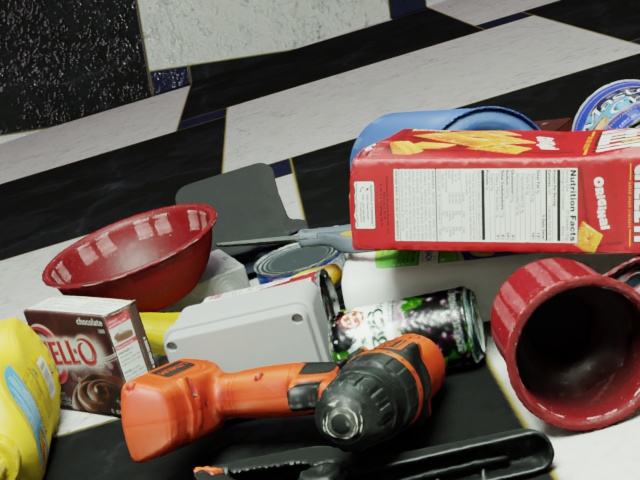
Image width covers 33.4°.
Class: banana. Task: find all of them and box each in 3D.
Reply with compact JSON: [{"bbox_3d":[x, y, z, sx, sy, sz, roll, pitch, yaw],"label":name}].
[{"bbox_3d":[-0.076,0.064,0.901,0.197,0.037,0.070,-12,-28,-10],"label":"banana"}]

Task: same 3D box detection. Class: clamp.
[{"bbox_3d":[0.005,0.146,0.585,0.210,0.036,0.164,-8,10,32],"label":"clamp"}]

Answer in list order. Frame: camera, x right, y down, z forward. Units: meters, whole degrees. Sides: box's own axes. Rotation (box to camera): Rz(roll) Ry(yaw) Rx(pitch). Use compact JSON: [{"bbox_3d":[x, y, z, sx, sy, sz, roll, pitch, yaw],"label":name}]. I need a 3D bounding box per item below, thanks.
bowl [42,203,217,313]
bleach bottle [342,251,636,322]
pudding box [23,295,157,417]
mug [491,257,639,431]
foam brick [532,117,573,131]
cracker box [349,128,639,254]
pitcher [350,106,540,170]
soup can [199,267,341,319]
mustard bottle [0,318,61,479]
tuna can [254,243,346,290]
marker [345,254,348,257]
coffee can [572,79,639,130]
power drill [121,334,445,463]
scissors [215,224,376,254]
[{"bbox_3d":[-0.159,0.025,0.941,0.162,0.055,0.162,-16,20,6],"label":"bowl"},{"bbox_3d":[0.147,0.023,0.814,0.251,0.068,0.102,-11,14,11],"label":"bleach bottle"},{"bbox_3d":[-0.182,0.092,0.858,0.114,0.090,0.039,-2,22,40],"label":"pudding box"},{"bbox_3d":[0.160,0.050,0.649,0.117,0.093,0.081,-42,10,6],"label":"mug"},{"bbox_3d":[0.229,-0.090,1.111,0.053,0.051,0.078,-3,21,38],"label":"foam brick"},{"bbox_3d":[0.143,-0.040,0.751,0.214,0.072,0.164,0,12,17],"label":"cracker box"},{"bbox_3d":[0.124,-0.064,1.021,0.145,0.149,0.243,-51,18,-3],"label":"pitcher"},{"bbox_3d":[-0.038,0.066,0.840,0.102,0.068,0.068,-14,17,11],"label":"soup can"},{"bbox_3d":[-0.228,0.130,0.771,0.058,0.096,0.192,-17,17,-4],"label":"mustard bottle"},{"bbox_3d":[-0.017,0.029,0.998,0.086,0.034,0.086,-15,17,5],"label":"tuna can"},{"bbox_3d":[0.028,0.008,1.046,0.020,0.020,0.121,-18,17,-6],"label":"marker"},{"bbox_3d":[0.283,-0.078,0.928,0.103,0.103,0.140,-15,17,7],"label":"coffee can"},{"bbox_3d":[-0.024,0.101,0.663,0.188,0.057,0.184,-7,-1,19],"label":"power drill"},{"bbox_3d":[-0.006,0.001,0.858,0.202,0.016,0.096,-7,8,16],"label":"scissors"}]
